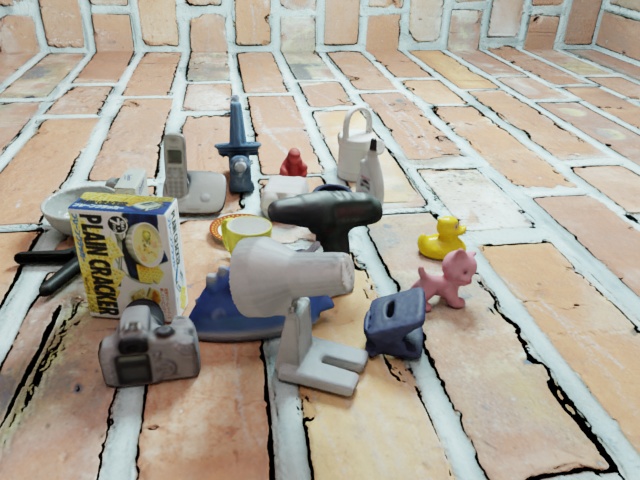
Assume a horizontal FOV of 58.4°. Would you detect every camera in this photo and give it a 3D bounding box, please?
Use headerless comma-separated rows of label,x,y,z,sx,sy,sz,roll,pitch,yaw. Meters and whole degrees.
camera,-0.262,0.143,0.890,0.143,0.101,0.136,-5,31,-11

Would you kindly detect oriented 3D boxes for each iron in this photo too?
iron,-0.108,0.082,0.965,0.259,0.141,0.118,-10,32,-20

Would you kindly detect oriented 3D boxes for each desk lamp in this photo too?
desk lamp,-0.027,0.103,0.860,0.202,0.214,0.118,11,31,15

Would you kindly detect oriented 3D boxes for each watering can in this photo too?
watering can,0.105,-0.258,1.515,0.172,0.194,0.101,20,34,28

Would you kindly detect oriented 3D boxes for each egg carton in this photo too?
egg carton,-0.083,-0.102,1.357,0.107,0.069,0.150,4,30,4

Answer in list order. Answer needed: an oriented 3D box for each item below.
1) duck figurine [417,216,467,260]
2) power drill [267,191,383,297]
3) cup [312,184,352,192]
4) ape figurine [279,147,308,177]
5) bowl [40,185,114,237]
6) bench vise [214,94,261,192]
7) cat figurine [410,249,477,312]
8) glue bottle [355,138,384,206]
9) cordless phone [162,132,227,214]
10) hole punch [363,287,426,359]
duck figurine,0.259,-0.010,1.202,0.104,0.086,0.077,2,30,0
power drill,0.010,0.004,1.040,0.230,0.208,0.075,-17,35,-30
cup,0.036,-0.062,1.269,0.092,0.095,0.117,-23,38,-36
ape figurine,-0.070,-0.197,1.500,0.078,0.092,0.076,-4,30,-10
bowl,-0.509,-0.053,1.241,0.167,0.075,0.167,2,30,-1
bench vise,-0.195,-0.244,1.446,0.122,0.220,0.206,-13,33,-25
cat figurine,0.232,0.062,1.043,0.128,0.118,0.067,-6,31,-13
glue bottle,0.122,-0.161,1.369,0.037,0.173,0.077,-23,38,-35
cordless phone,-0.291,-0.153,1.318,0.147,0.185,0.094,0,30,-2
hole punch,0.123,0.132,0.941,0.101,0.091,0.108,6,30,6
